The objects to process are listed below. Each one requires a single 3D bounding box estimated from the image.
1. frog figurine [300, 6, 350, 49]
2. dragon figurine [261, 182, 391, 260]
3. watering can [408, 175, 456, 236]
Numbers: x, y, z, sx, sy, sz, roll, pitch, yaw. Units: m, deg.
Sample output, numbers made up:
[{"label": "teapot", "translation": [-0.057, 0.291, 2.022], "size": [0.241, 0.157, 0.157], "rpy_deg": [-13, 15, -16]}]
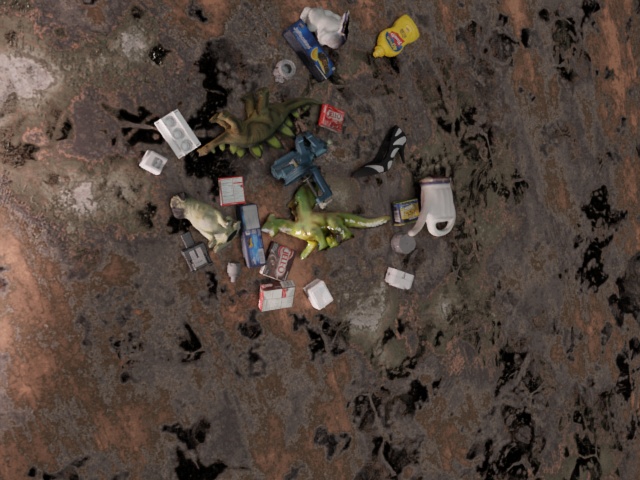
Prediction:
[{"label": "frog figurine", "translation": [0.013, -0.699, 1.693], "size": [0.159, 0.139, 0.121], "rpy_deg": [8, -16, 10]}, {"label": "dragon figurine", "translation": [0.005, -0.085, 1.682], "size": [0.412, 0.244, 0.121], "rpy_deg": [-24, -10, -13]}, {"label": "watering can", "translation": [0.403, -0.122, 1.844], "size": [0.103, 0.224, 0.349], "rpy_deg": [-6, 1, 38]}]
